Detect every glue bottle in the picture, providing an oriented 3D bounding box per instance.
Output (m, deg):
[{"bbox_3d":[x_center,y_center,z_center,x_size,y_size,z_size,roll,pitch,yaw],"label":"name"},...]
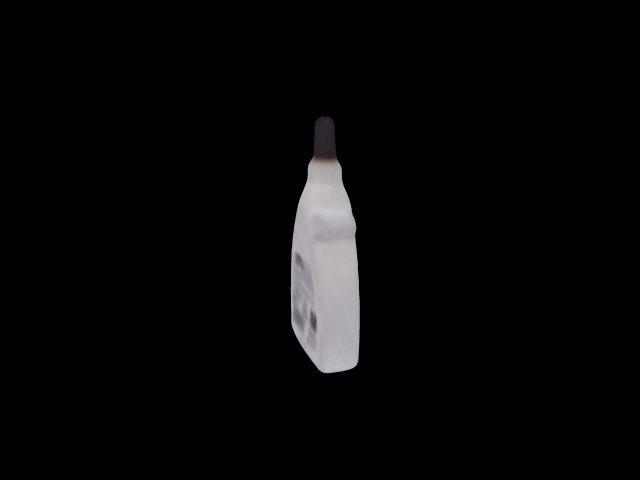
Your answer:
[{"bbox_3d":[0.004,0.001,0.400,0.037,0.173,0.078,-8,24,-18],"label":"glue bottle"}]
